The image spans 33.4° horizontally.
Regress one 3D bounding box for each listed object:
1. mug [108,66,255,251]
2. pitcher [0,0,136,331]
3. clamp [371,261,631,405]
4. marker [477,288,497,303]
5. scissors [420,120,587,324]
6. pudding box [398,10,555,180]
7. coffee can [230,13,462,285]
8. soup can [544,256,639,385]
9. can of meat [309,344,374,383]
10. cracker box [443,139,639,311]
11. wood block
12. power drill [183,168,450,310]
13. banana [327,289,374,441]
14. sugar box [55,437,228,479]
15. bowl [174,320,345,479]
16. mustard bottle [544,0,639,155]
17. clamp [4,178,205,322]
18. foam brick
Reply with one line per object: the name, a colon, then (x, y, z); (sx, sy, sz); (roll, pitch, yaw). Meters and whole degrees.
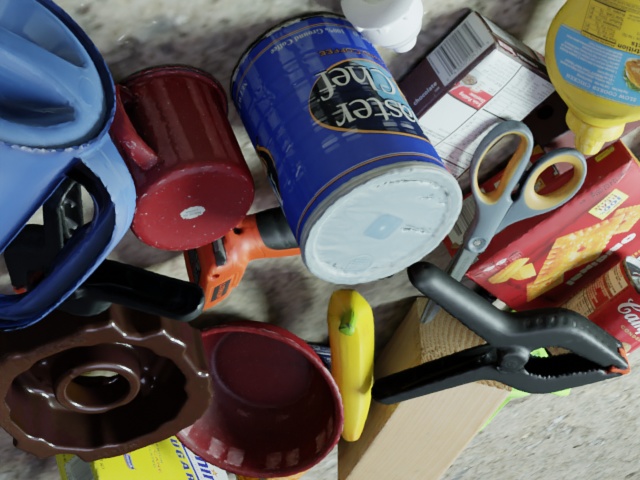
mug: (-0.095, -0.053, 0.661); (0.093, 0.081, 0.117); (-31, 145, 9)
pitcher: (-0.218, -0.018, 0.583); (0.144, 0.149, 0.243); (10, 136, -41)
clamp: (0.147, 0.094, 0.880); (0.210, 0.036, 0.165); (11, 135, -10)
marker: (0.135, 0.086, 1.042); (0.020, 0.020, 0.121); (4, 137, -35)
scissors: (0.141, -0.006, 0.821); (0.096, 0.016, 0.202); (2, 131, -7)
pudding box: (0.102, -0.099, 0.761); (0.114, 0.039, 0.089); (-42, 144, 26)
coffee can: (0.013, -0.058, 0.669); (0.102, 0.140, 0.103); (-17, 145, -12)
soup can: (0.249, 0.071, 0.924); (0.068, 0.068, 0.102); (17, 129, -44)
can of meat: (-0.011, 0.141, 0.995); (0.083, 0.057, 0.102); (13, 131, -45)
cracker box: (0.220, -0.005, 0.928); (0.164, 0.072, 0.213); (-36, 145, 17)
wood block: (0.095, 0.160, 1.034); (0.090, 0.090, 0.206); (14, 134, -14)
power drill: (-0.005, 0.001, 0.793); (0.187, 0.057, 0.184); (-13, 161, -13)
banana: (0.023, 0.097, 0.896); (0.037, 0.069, 0.198); (10, 145, 13)
sugar box: (-0.155, 0.199, 0.949); (0.048, 0.093, 0.176); (-41, 144, 21)
bowl: (-0.055, 0.124, 0.906); (0.162, 0.055, 0.162); (6, 122, 9)
mustard bottle: (0.200, -0.136, 0.704); (0.058, 0.096, 0.192); (-50, 156, -43)
clamp: (-0.160, 0.010, 0.681); (0.172, 0.039, 0.120); (-6, 129, 44)
foam brick: (0.195, -0.097, 0.806); (0.078, 0.053, 0.051); (-33, 145, 11)
